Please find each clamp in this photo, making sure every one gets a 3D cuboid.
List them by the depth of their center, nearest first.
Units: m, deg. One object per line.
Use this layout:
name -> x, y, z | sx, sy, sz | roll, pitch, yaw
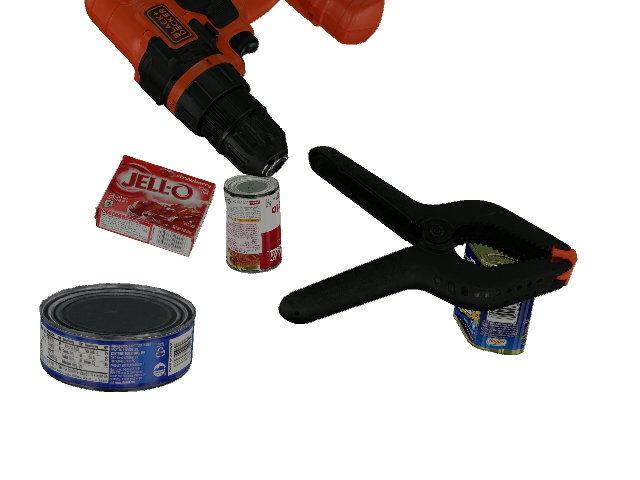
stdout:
clamp -> 0.074, 0.012, 0.761 | 0.210, 0.164, 0.036 | 14, -40, 6

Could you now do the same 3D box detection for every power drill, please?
power drill -> -0.043, -0.144, 0.749 | 0.187, 0.184, 0.057 | -34, -15, -35

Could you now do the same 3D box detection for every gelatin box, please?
gelatin box -> -0.146, -0.032, 0.948 | 0.089, 0.073, 0.030 | 19, -45, -2

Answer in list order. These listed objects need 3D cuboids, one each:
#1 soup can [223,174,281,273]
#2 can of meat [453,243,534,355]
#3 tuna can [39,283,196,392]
soup can -> -0.081, -0.021, 1.277 | 0.068, 0.102, 0.068 | 0, 26, 0
can of meat -> 0.159, 0.046, 0.970 | 0.057, 0.084, 0.102 | 6, 18, -7
tuna can -> -0.113, 0.053, 0.596 | 0.086, 0.034, 0.086 | 5, 16, -1
